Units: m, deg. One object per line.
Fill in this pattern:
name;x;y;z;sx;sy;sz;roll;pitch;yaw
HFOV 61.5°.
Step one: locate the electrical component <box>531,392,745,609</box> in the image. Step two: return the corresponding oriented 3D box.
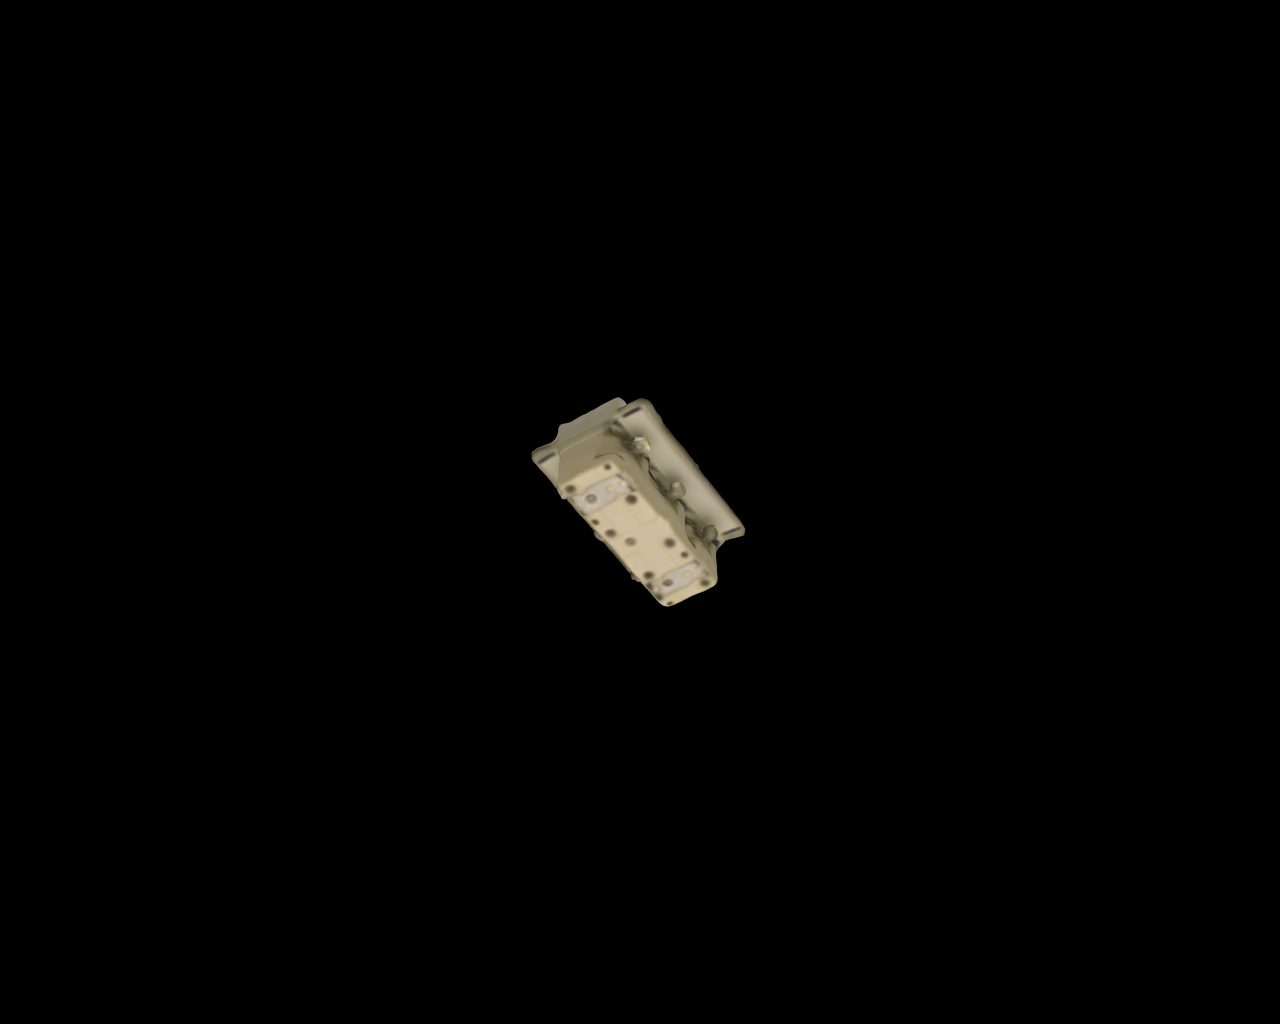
electrical component;0.001;-0.003;0.650;0.078;0.063;0.121;-25;-54;20
